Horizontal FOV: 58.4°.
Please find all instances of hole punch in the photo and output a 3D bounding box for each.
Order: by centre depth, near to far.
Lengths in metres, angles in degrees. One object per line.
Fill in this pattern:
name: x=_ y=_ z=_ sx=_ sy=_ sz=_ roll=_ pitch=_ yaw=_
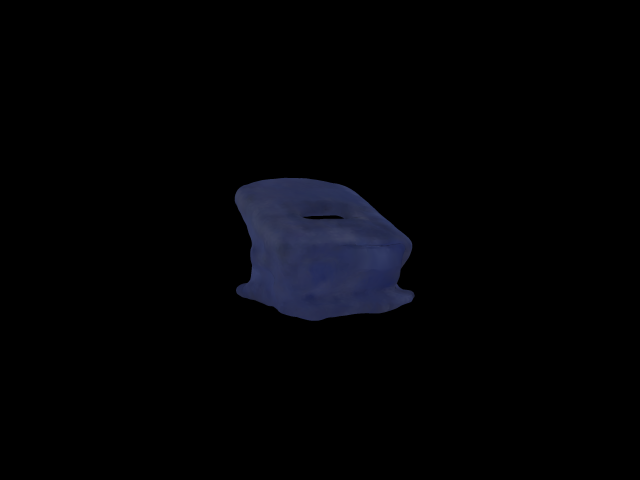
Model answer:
hole punch: x=0.004 y=0.001 z=0.400 sx=0.109 sy=0.091 sz=0.100 roll=-3 pitch=5 yaw=-31
